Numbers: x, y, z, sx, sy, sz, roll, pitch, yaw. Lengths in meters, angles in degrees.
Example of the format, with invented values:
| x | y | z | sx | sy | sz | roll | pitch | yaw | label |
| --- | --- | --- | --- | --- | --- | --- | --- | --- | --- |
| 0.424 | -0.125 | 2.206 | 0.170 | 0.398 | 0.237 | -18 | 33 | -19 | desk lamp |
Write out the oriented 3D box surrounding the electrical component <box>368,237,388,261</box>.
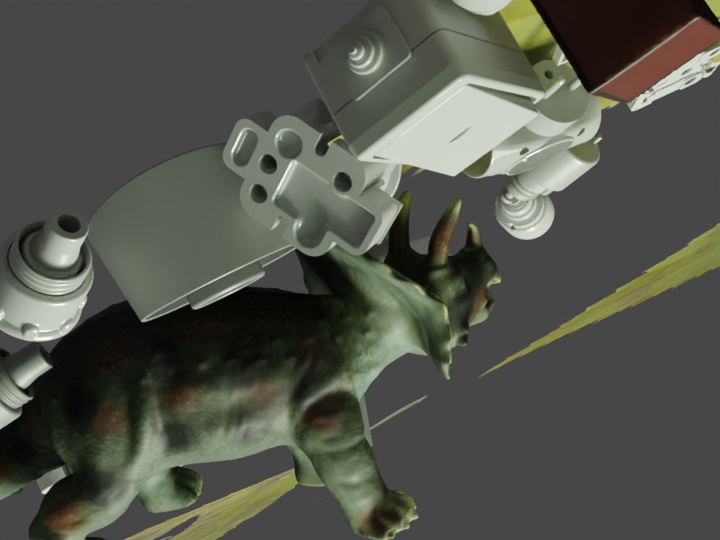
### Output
| x | y | z | sx | sy | sz | roll | pitch | yaw | label |
| --- | --- | --- | --- | --- | --- | --- | --- | --- | --- |
| 0.000 | 0.000 | 0.734 | 0.046 | 0.040 | 0.040 | -24 | 167 | -36 | electrical component |

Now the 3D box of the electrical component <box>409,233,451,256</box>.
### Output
| x | y | z | sx | sy | sz | roll | pitch | yaw | label |
| --- | --- | --- | --- | --- | --- | --- | --- | --- | --- |
| 0.041 | 0.021 | 0.802 | 0.066 | 0.076 | 0.047 | -17 | 163 | -35 | electrical component |

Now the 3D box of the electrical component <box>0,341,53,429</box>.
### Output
| x | y | z | sx | sy | sz | roll | pitch | yaw | label |
| --- | --- | --- | --- | --- | --- | --- | --- | --- | --- |
| -0.199 | 0.063 | 0.589 | 0.062 | 0.048 | 0.048 | -34 | 166 | -2 | electrical component |

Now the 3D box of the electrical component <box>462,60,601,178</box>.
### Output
| x | y | z | sx | sy | sz | roll | pitch | yaw | label |
| --- | --- | --- | --- | --- | --- | --- | --- | --- | --- |
| 0.097 | -0.087 | 0.582 | 0.077 | 0.044 | 0.079 | -20 | 170 | -26 | electrical component |

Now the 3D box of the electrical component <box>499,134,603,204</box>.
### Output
| x | y | z | sx | sy | sz | roll | pitch | yaw | label |
| --- | --- | --- | --- | --- | --- | --- | --- | --- | --- |
| 0.121 | -0.069 | 0.706 | 0.040 | 0.040 | 0.078 | -13 | 160 | -44 | electrical component |

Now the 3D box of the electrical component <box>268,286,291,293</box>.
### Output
| x | y | z | sx | sy | sz | roll | pitch | yaw | label |
| --- | --- | --- | --- | --- | --- | --- | --- | --- | --- |
| -0.059 | 0.055 | 0.740 | 0.051 | 0.080 | 0.080 | -38 | 163 | 19 | electrical component |

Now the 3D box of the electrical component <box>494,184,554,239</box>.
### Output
| x | y | z | sx | sy | sz | roll | pitch | yaw | label |
| --- | --- | --- | --- | --- | --- | --- | --- | --- | --- |
| 0.116 | -0.046 | 0.775 | 0.040 | 0.040 | 0.078 | -30 | 165 | 12 | electrical component |

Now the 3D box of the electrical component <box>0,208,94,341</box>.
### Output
| x | y | z | sx | sy | sz | roll | pitch | yaw | label |
| --- | --- | --- | --- | --- | --- | --- | --- | --- | --- |
| -0.138 | -0.002 | 0.472 | 0.048 | 0.048 | 0.062 | -13 | 154 | -43 | electrical component |

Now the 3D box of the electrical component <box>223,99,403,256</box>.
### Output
| x | y | z | sx | sy | sz | roll | pitch | yaw | label |
| --- | --- | --- | --- | --- | --- | --- | --- | --- | --- |
| -0.014 | -0.045 | 0.490 | 0.058 | 0.078 | 0.057 | -60 | 171 | 30 | electrical component |

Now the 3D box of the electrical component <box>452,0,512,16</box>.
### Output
| x | y | z | sx | sy | sz | roll | pitch | yaw | label |
| --- | --- | --- | --- | --- | --- | --- | --- | --- | --- |
| 0.048 | -0.117 | 0.421 | 0.035 | 0.035 | 0.061 | -28 | 167 | 4 | electrical component |

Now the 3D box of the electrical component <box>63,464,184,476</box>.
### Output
| x | y | z | sx | sy | sz | roll | pitch | yaw | label |
| --- | --- | --- | --- | --- | --- | --- | --- | --- | --- |
| -0.134 | 0.106 | 0.820 | 0.186 | 0.060 | 0.105 | -21 | 164 | -23 | electrical component |

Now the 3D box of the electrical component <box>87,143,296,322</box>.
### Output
| x | y | z | sx | sy | sz | roll | pitch | yaw | label |
| --- | --- | --- | --- | --- | --- | --- | --- | --- | --- |
| -0.079 | -0.017 | 0.530 | 0.099 | 0.064 | 0.099 | -27 | 180 | 0 | electrical component |

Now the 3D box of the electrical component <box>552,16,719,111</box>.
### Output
| x | y | z | sx | sy | sz | roll | pitch | yaw | label |
| --- | --- | --- | --- | --- | --- | --- | --- | --- | --- |
| 0.141 | -0.117 | 0.528 | 0.081 | 0.063 | 0.042 | -25 | 164 | -8 | electrical component |

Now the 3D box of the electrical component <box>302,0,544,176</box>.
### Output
| x | y | z | sx | sy | sz | roll | pitch | yaw | label |
| --- | --- | --- | --- | --- | --- | --- | --- | --- | --- |
| 0.027 | -0.080 | 0.457 | 0.062 | 0.061 | 0.096 | -35 | 163 | 29 | electrical component |

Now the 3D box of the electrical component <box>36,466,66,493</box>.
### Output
| x | y | z | sx | sy | sz | roll | pitch | yaw | label |
| --- | --- | --- | --- | --- | --- | --- | --- | --- | --- |
| -0.212 | 0.115 | 0.706 | 0.048 | 0.062 | 0.048 | -25 | 166 | -7 | electrical component |
